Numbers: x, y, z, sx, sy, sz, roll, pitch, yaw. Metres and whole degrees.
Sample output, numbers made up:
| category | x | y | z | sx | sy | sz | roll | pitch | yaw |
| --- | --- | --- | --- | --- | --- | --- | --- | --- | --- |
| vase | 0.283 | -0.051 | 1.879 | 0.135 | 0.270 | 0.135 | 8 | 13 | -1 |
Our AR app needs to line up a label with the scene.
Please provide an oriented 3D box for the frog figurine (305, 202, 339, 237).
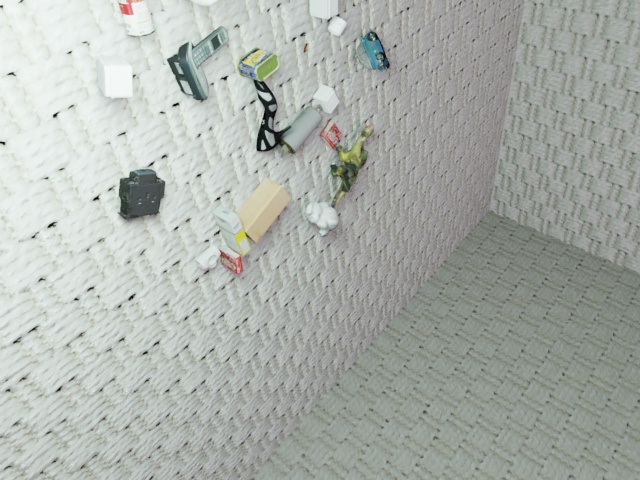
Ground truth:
| category | x | y | z | sx | sy | sz | roll | pitch | yaw |
| --- | --- | --- | --- | --- | --- | --- | --- | --- | --- |
| frog figurine | 0.006 | -0.106 | 2.116 | 0.156 | 0.122 | 0.141 | 63 | 27 | -43 |

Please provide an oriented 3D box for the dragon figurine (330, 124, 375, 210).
| category | x | y | z | sx | sy | sz | roll | pitch | yaw |
| --- | --- | --- | --- | --- | --- | --- | --- | --- | --- |
| dragon figurine | 0.145 | -0.305 | 2.190 | 0.246 | 0.123 | 0.401 | -34 | 149 | -50 |

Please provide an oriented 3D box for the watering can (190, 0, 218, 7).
| category | x | y | z | sx | sy | sz | roll | pitch | yaw |
| --- | --- | --- | --- | --- | --- | --- | --- | --- | --- |
| watering can | -0.320 | -0.725 | 1.192 | 0.227 | 0.104 | 0.342 | -25 | 117 | -40 |
